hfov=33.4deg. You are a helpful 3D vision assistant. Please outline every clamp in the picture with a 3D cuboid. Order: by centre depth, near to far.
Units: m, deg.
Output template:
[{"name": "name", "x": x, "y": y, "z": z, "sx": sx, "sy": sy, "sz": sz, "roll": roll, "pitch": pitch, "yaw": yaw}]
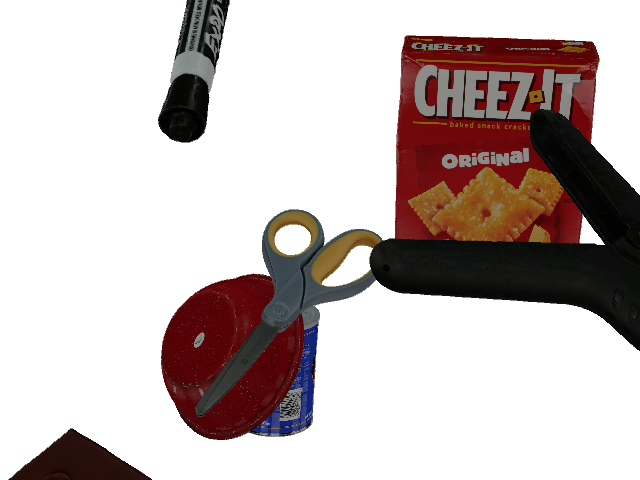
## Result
[{"name": "clamp", "x": 0.139, "y": 0.014, "z": 0.493, "sx": 0.210, "sy": 0.036, "sz": 0.164, "roll": 33, "pitch": 50, "yaw": 33}]

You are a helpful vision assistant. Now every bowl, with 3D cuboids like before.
[{"name": "bowl", "x": -0.094, "y": 0.098, "z": 0.976, "sx": 0.162, "sy": 0.162, "sz": 0.055, "roll": 0, "pitch": -22, "yaw": 40}]

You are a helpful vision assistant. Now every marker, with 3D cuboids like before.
[{"name": "marker", "x": -0.051, "y": -0.084, "z": 0.453, "sx": 0.020, "sy": 0.121, "sz": 0.020, "roll": 2, "pitch": -44, "yaw": 2}]

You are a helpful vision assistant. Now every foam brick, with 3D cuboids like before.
[{"name": "foam brick", "x": -0.093, "y": 0.128, "z": 0.450, "sx": 0.078, "sy": 0.051, "sz": 0.052, "roll": 23, "pitch": 45, "yaw": 30}]

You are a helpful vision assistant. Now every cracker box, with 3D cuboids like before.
[{"name": "cracker box", "x": 0.148, "y": -0.065, "z": 0.932, "sx": 0.164, "sy": 0.214, "sz": 0.072, "roll": 3, "pitch": 24, "yaw": 6}]

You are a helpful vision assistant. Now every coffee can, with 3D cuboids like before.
[{"name": "coffee can", "x": -0.056, "y": 0.150, "z": 1.286, "sx": 0.103, "sy": 0.140, "sz": 0.103, "roll": 3, "pitch": 17, "yaw": -1}]

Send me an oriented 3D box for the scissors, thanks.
[{"name": "scissors", "x": -0.038, "y": 0.037, "z": 0.720, "sx": 0.096, "sy": 0.016, "sz": 0.201, "roll": 37, "pitch": 50, "yaw": 27}]
